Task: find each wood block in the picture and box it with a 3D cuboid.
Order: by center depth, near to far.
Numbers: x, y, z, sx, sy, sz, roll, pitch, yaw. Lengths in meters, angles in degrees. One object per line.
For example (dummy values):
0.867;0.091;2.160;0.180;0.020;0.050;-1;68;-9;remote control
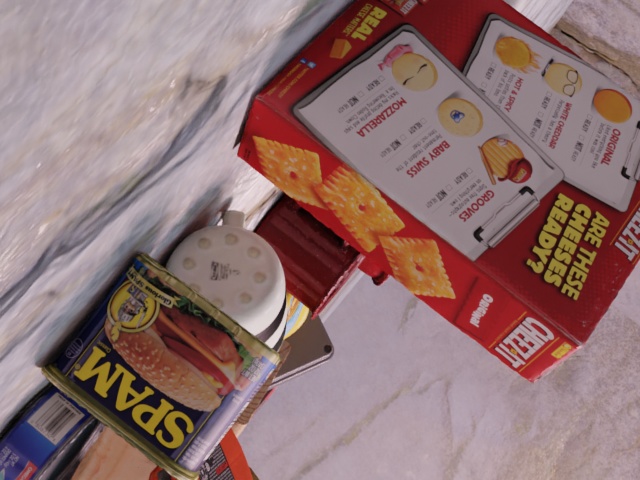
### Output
-0.114;0.142;0.819;0.206;0.090;0.090;-56;-179;41;wood block

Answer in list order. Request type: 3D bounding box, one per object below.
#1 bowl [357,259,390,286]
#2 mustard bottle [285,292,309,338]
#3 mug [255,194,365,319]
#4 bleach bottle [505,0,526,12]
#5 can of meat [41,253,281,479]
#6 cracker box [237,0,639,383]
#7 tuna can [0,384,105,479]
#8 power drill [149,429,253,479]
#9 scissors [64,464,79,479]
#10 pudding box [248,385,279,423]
0.058;-0.034;1.157;0.162;0.055;0.162;-166;-89;-82;bowl
-0.057;0.070;0.953;0.096;0.058;0.191;-60;166;24;mustard bottle
-0.006;0.001;0.890;0.093;0.081;0.117;-49;174;-28;mug
0.131;-0.193;0.865;0.103;0.068;0.250;-54;177;22;bleach bottle
-0.083;0.068;0.580;0.084;0.102;0.057;-53;175;-6;can of meat
0.086;-0.049;0.611;0.164;0.214;0.072;-49;174;-29;cracker box
-0.163;0.122;0.631;0.086;0.034;0.086;-51;175;-7;tuna can
-0.141;0.182;0.707;0.188;0.057;0.184;-25;-179;13;power drill
-0.191;0.188;0.937;0.201;0.016;0.096;-48;174;-35;scissors
-0.073;0.158;1.140;0.090;0.039;0.114;-49;-178;-24;pudding box
